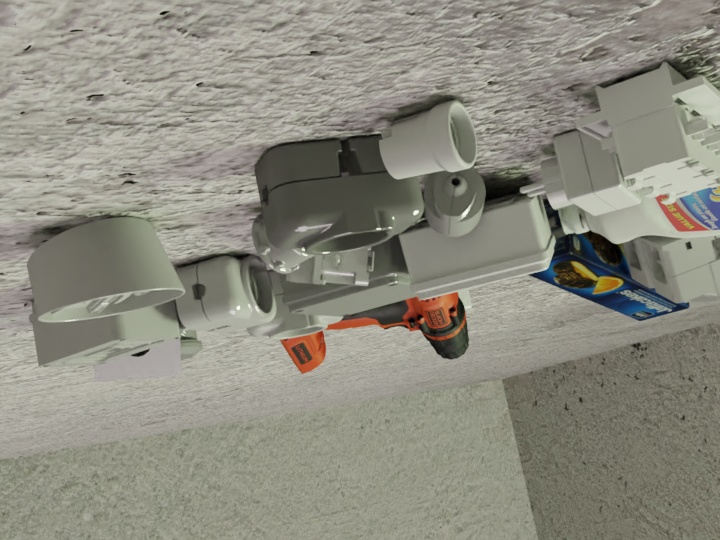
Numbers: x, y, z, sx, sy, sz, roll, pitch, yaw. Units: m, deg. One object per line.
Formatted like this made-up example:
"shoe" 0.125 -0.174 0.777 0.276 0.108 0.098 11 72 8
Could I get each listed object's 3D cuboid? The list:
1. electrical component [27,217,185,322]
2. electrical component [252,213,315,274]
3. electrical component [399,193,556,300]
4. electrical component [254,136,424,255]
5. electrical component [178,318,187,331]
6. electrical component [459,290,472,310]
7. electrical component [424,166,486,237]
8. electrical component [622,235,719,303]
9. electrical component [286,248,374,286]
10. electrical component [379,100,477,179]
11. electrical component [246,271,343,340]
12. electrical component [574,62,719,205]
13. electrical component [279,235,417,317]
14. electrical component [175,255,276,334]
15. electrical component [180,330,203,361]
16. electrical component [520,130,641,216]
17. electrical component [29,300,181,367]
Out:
"electrical component" -0.176 0.007 0.738 0.099 0.064 0.099 -21 164 -6
"electrical component" -0.043 -0.029 0.770 0.062 0.048 0.048 -27 163 32
"electrical component" 0.096 -0.022 0.859 0.109 0.056 0.109 -14 -175 15
"electrical component" -0.012 -0.045 0.668 0.095 0.059 0.054 -8 169 -20
"electrical component" -0.163 0.037 1.006 0.040 0.040 0.046 -12 175 3
"electrical component" 0.093 0.022 1.184 0.066 0.047 0.077 -5 168 -32
"electrical component" 0.067 -0.052 0.761 0.043 0.043 0.081 -12 170 2
"electrical component" 0.330 -0.035 0.918 0.186 0.060 0.105 -21 -166 -3
"electrical component" -0.023 -0.009 0.837 0.064 0.042 0.081 4 -179 -7
"electrical component" 0.040 -0.074 0.628 0.046 0.040 0.040 -11 171 29
"electrical component" -0.064 0.031 1.025 0.095 0.059 0.053 -11 170 -5
"electrical component" 0.197 -0.083 0.686 0.079 0.063 0.121 -17 168 28
"electrical component" 0.000 0.000 0.934 0.109 0.056 0.109 -16 169 23
"electrical component" -0.112 0.021 0.930 0.059 0.053 0.095 -15 169 16
"electrical component" -0.202 0.066 1.084 0.080 0.051 0.080 -11 170 -2
"electrical component" 0.154 -0.066 0.775 0.076 0.047 0.083 -15 169 22
"electrical component" -0.218 0.043 0.919 0.113 0.057 0.078 -19 168 33
